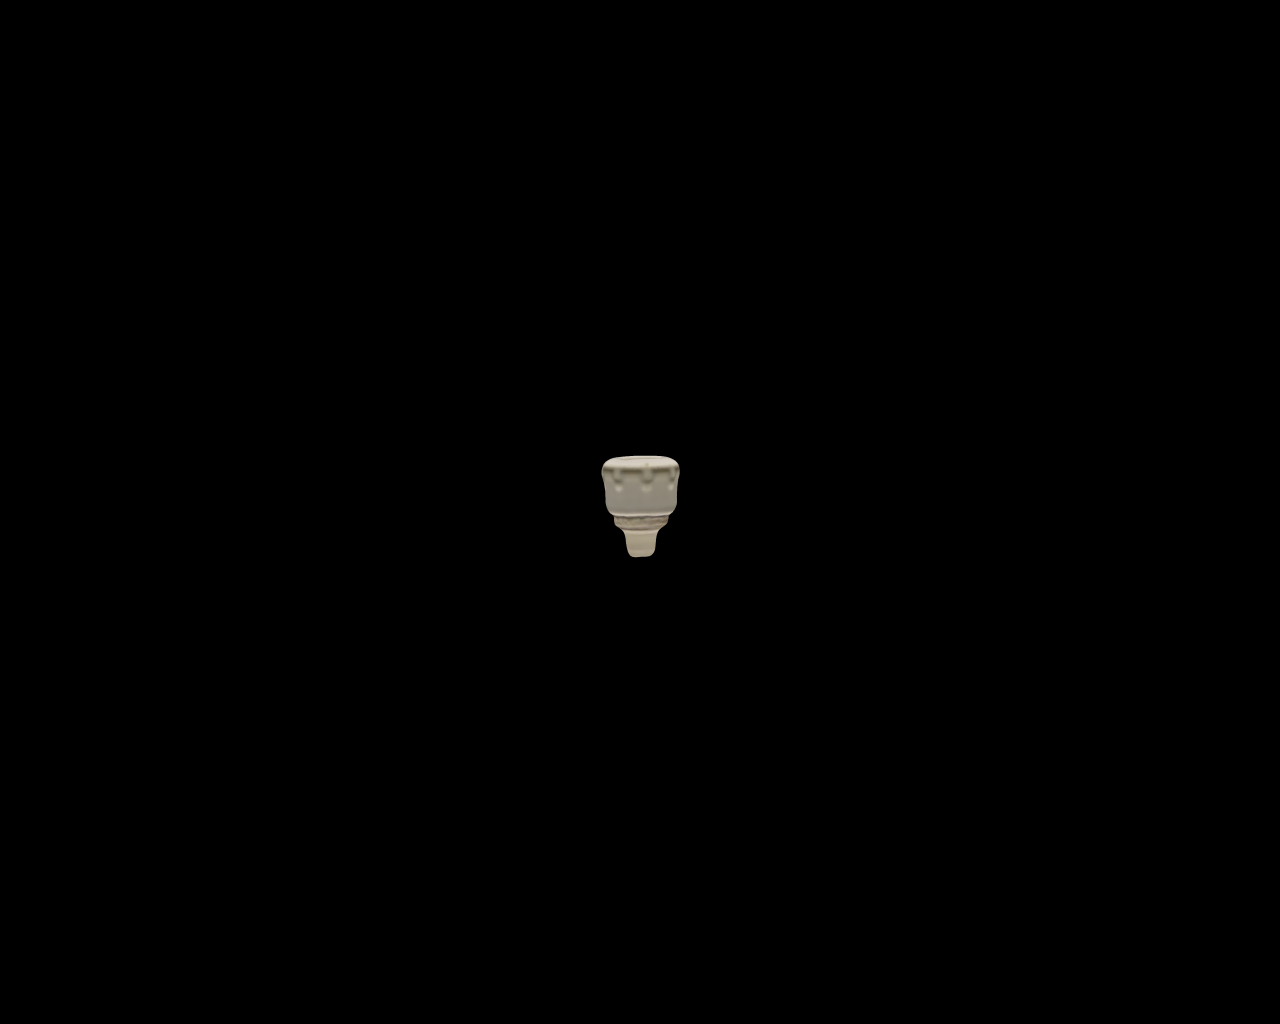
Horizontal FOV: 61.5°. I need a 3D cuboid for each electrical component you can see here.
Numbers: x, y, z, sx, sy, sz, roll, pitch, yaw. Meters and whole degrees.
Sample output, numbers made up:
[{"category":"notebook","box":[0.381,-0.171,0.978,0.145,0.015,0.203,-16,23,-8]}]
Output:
[{"category":"electrical component","box":[0.001,-0.003,0.650,0.048,0.062,0.048,0,7,0]}]
